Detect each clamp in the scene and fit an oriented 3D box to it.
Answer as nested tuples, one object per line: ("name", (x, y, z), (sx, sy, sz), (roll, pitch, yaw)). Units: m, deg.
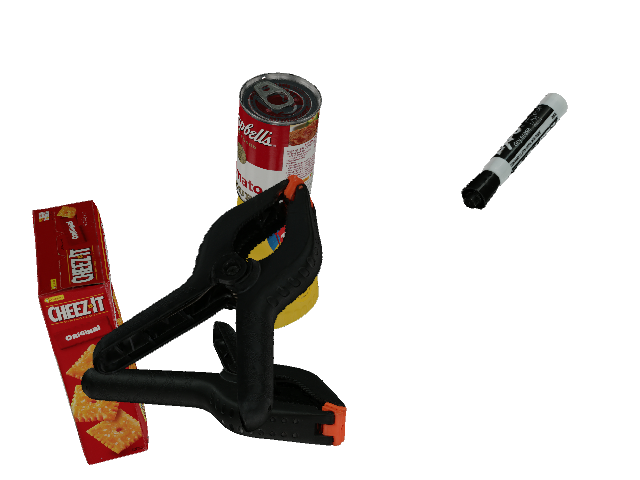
("clamp", (-0.062, 0.114, 0.857), (0.210, 0.036, 0.164), (12, 20, 29))
("clamp", (-0.043, 0.035, 0.640), (0.120, 0.171, 0.039), (28, -24, 26))

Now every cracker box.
("cracker box", (-0.233, 0.091, 1.083), (0.072, 0.214, 0.164), (-12, 34, -10))

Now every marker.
("marker", (0.136, -0.062, 0.746), (0.020, 0.020, 0.121), (0, 39, 50))

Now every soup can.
("soup can", (-0.037, -0.081, 0.904), (0.068, 0.102, 0.068), (4, 44, -4))

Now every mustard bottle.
("mustard bottle", (-0.046, -0.012, 1.101), (0.058, 0.191, 0.096), (9, 27, 32))
